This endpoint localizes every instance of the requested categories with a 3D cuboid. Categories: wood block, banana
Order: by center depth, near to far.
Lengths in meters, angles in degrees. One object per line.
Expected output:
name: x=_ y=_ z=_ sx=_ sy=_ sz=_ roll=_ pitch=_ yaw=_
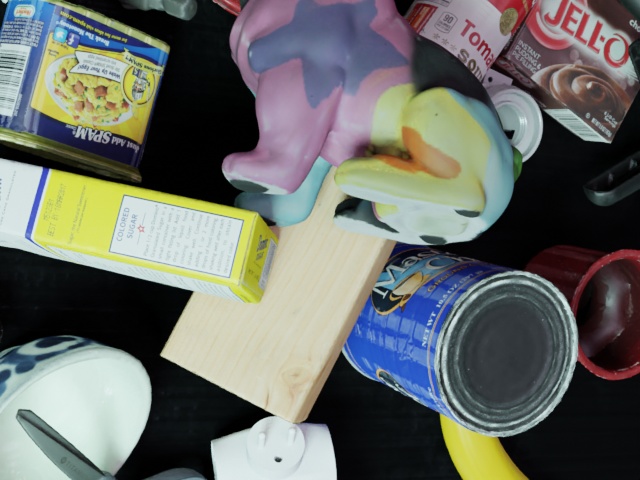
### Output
wood block: x=-0.004 y=0.001 z=0.665 sx=0.091 sy=0.090 sz=0.206 roll=26 pitch=85 yaw=8
banana: x=0.136 y=0.163 z=0.795 sx=0.069 sy=0.037 sz=0.198 roll=-33 pitch=109 yaw=-15

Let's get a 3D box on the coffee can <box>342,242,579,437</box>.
coffee can: x=0.085 y=0.060 z=0.701 sx=0.102 sy=0.140 sz=0.103 roll=-3 pitch=99 yaw=-24

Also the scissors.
scissors: x=-0.115 y=0.143 z=0.649 sx=0.096 sy=0.016 sz=0.202 roll=-38 pitch=137 yaw=-30

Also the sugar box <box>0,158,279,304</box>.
sugar box: x=-0.116 y=-0.007 z=0.584 sx=0.176 sy=0.093 sz=0.048 roll=14 pitch=82 yaw=6

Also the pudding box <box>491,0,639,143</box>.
pudding box: x=0.185 y=-0.137 z=0.775 sx=0.113 sy=0.039 sz=0.090 roll=34 pitch=82 yaw=-25

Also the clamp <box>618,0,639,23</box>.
clamp: x=0.187 y=-0.231 z=0.746 sx=0.210 sy=0.036 sz=0.164 roll=27 pitch=55 yaw=-9

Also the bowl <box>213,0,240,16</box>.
bowl: x=-0.014 y=-0.216 z=0.667 sx=0.161 sy=0.055 sz=0.162 roll=-3 pitch=98 yaw=-24

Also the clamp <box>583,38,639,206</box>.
clamp: x=0.256 y=-0.065 z=0.794 sx=0.171 sy=0.039 sz=0.120 roll=22 pitch=96 yaw=-43

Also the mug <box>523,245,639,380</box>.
mug: x=0.207 y=0.049 z=0.787 sx=0.117 sy=0.082 sz=0.093 roll=6 pitch=94 yaw=-25

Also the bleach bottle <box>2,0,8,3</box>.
bleach bottle: x=-0.290 y=-0.151 z=0.548 sx=0.250 sy=0.068 sz=0.102 roll=-3 pitch=98 yaw=-26

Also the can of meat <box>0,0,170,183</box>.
can of meat: x=-0.141 y=-0.087 z=0.614 sx=0.101 sy=0.058 sz=0.084 roll=17 pitch=87 yaw=-48

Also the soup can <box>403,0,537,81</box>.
soup can: x=0.101 y=-0.155 z=0.720 sx=0.068 sy=0.069 sz=0.102 roll=39 pitch=81 yaw=-24

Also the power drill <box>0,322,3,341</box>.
power drill: x=-0.292 y=0.078 z=0.581 sx=0.184 sy=0.057 sz=0.187 roll=30 pitch=81 yaw=-21
